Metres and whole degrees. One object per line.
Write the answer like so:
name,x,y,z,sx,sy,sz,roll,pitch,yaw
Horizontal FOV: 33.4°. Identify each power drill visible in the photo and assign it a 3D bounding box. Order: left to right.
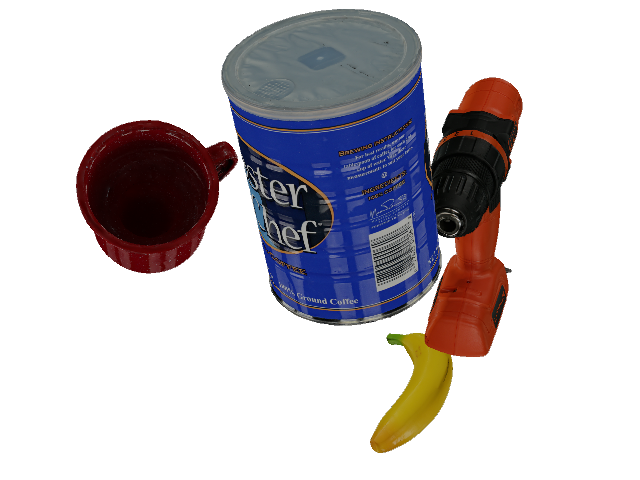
power drill,0.112,-0.006,0.799,0.057,0.188,0.184,11,38,16

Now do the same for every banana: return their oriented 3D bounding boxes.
banana,0.091,0.137,1.008,0.070,0.037,0.197,-22,18,17

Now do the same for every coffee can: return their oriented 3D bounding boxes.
coffee can,0.010,-0.039,0.581,0.103,0.140,0.103,-7,38,5

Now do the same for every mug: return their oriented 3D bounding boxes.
mug,-0.109,-0.032,0.740,0.117,0.093,0.081,-35,-9,-16
